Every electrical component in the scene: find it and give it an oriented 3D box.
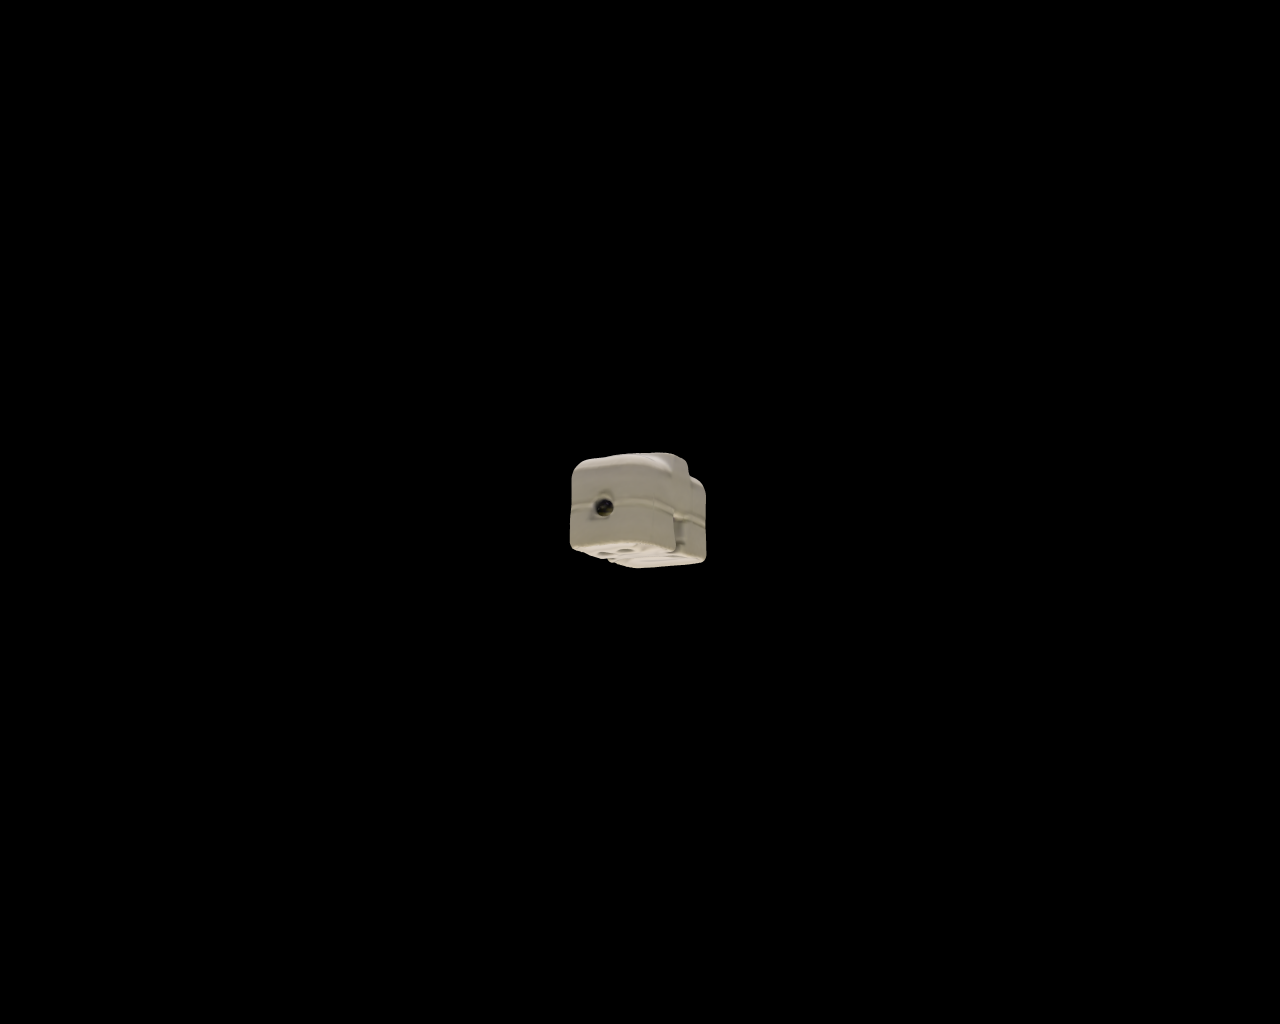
[{"bbox_3d":[0.001,-0.003,0.650,0.054,0.059,0.095,-6,-13,27],"label":"electrical component"}]
